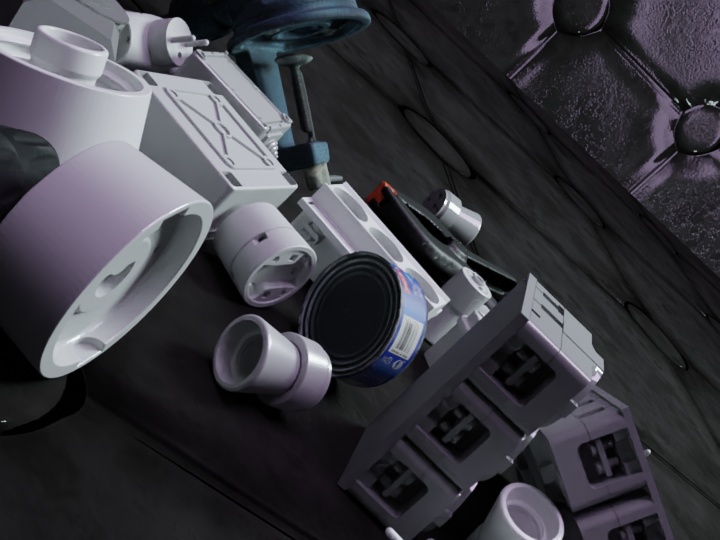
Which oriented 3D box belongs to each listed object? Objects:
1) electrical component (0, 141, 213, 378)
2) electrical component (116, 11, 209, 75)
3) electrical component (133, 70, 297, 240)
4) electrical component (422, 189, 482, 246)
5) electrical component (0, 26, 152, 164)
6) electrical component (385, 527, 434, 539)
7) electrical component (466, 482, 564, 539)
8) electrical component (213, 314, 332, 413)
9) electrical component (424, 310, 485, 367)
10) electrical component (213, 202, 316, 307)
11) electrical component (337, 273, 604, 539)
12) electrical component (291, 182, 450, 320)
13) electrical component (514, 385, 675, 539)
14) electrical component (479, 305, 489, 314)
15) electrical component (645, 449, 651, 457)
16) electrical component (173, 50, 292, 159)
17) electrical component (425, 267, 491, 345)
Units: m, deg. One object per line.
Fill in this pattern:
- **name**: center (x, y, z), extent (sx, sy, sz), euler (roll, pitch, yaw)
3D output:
- **electrical component**: center (-0.127, -0.010, 0.493), extent (0.060, 0.108, 0.108), euler (42, 18, 7)
- **electrical component**: center (-0.155, -0.172, 0.821), extent (0.077, 0.079, 0.043), euler (-4, 94, -67)
- **electrical component**: center (-0.112, -0.078, 0.739), extent (0.108, 0.056, 0.109), euler (50, 19, 9)
- **electrical component**: center (0.098, -0.057, 1.168), extent (0.055, 0.045, 0.045), euler (35, 21, -28)
- **electrical component**: center (-0.169, -0.100, 0.599), extent (0.108, 0.060, 0.108), euler (21, 16, -7)
- **electrical component**: center (0.039, 0.169, 0.566), extent (0.079, 0.044, 0.077), euler (47, 18, 1)
- **electrical component**: center (0.086, 0.163, 0.644), extent (0.044, 0.065, 0.044), euler (21, 38, -17)
- **electrical component**: center (-0.049, 0.055, 0.614), extent (0.055, 0.045, 0.045), euler (28, 25, -44)
- **electrical component**: center (0.116, 0.092, 0.875), extent (0.113, 0.057, 0.078), euler (33, 22, -35)
- **electrical component**: center (-0.064, -0.011, 0.708), extent (0.055, 0.055, 0.047), euler (17, 30, -56)
- **electrical component**: center (0.067, 0.084, 0.638), extent (0.062, 0.150, 0.089), euler (44, 18, -1)
- **electrical component**: center (0.000, 0.000, 0.806), extent (0.121, 0.063, 0.079), euler (49, 19, 9)
- **electrical component**: center (0.143, 0.134, 0.726), extent (0.186, 0.060, 0.105), euler (-124, -166, -86)
- **electrical component**: center (0.103, 0.044, 0.984), extent (0.035, 0.035, 0.061), euler (21, 27, -52)
- **electrical component**: center (0.205, 0.168, 0.882), extent (0.138, 0.074, 0.052), euler (29, 25, -42)
- **electrical component**: center (-0.103, -0.114, 0.827), extent (0.096, 0.061, 0.062), euler (47, 18, 3)
- **electrical component**: center (0.079, 0.029, 0.912), extent (0.044, 0.065, 0.044), euler (40, 19, -17)
